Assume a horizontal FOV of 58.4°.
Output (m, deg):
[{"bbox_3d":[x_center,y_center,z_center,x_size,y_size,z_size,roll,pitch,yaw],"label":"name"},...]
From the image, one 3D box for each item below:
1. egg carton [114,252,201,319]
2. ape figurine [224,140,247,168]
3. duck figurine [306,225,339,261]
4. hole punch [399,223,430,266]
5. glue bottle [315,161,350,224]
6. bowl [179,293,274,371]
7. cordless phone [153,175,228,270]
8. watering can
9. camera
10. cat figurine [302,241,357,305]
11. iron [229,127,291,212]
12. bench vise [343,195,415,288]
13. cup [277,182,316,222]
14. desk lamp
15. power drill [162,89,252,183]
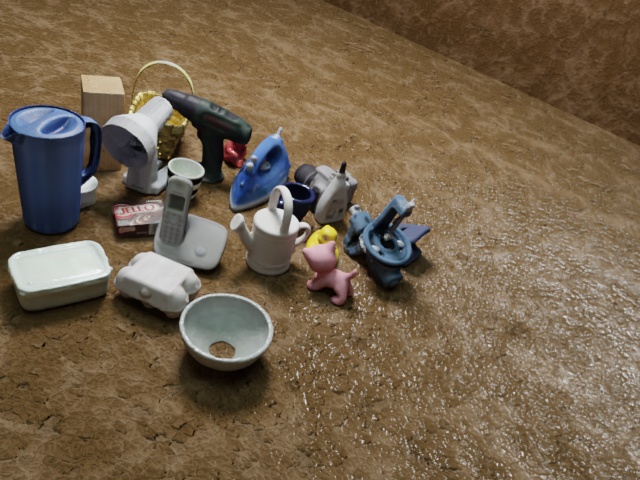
[{"bbox_3d":[-0.310,0.085,1.096,0.150,0.069,0.107,22,36,6],"label":"egg carton"},{"bbox_3d":[-0.228,-0.257,1.566,0.076,0.092,0.078,35,39,24],"label":"ape figurine"},{"bbox_3d":[0.012,0.005,1.323,0.078,0.086,0.104,1,39,-21],"label":"duck figurine"},{"bbox_3d":[0.203,-0.004,1.409,0.101,0.091,0.109,33,39,22],"label":"hole punch"},{"bbox_3d":[0.041,-0.120,1.426,0.078,0.173,0.037,-9,43,-32],"label":"glue bottle"},{"bbox_3d":[-0.170,0.177,1.027,0.167,0.075,0.167,11,36,-8],"label":"bowl"},{"bbox_3d":[-0.260,-0.036,1.179,0.147,0.185,0.094,14,36,-4],"label":"cordless phone"},{"bbox_3d":[-0.101,-0.025,1.222,0.173,0.194,0.100,-20,49,-40],"label":"watering can"},{"bbox_3d":[0.009,-0.157,1.524,0.143,0.101,0.136,-20,50,-40],"label":"camera"},{"bbox_3d":[0.021,0.060,1.226,0.127,0.118,0.067,27,37,14],"label":"cat figurine"},{"bbox_3d":[-0.154,-0.187,1.461,0.118,0.141,0.258,22,36,7],"label":"iron"},{"bbox_3d":[0.130,-0.026,1.298,0.207,0.220,0.122,36,40,25],"label":"bench vise"},{"bbox_3d":[-0.071,-0.075,1.387,0.091,0.095,0.118,31,38,18],"label":"cup"},{"bbox_3d":[-0.409,-0.217,1.334,0.118,0.213,0.203,21,36,6],"label":"desk lamp"},{"bbox_3d":[-0.291,-0.256,1.439,0.229,0.208,0.075,14,36,-5],"label":"power drill"}]
